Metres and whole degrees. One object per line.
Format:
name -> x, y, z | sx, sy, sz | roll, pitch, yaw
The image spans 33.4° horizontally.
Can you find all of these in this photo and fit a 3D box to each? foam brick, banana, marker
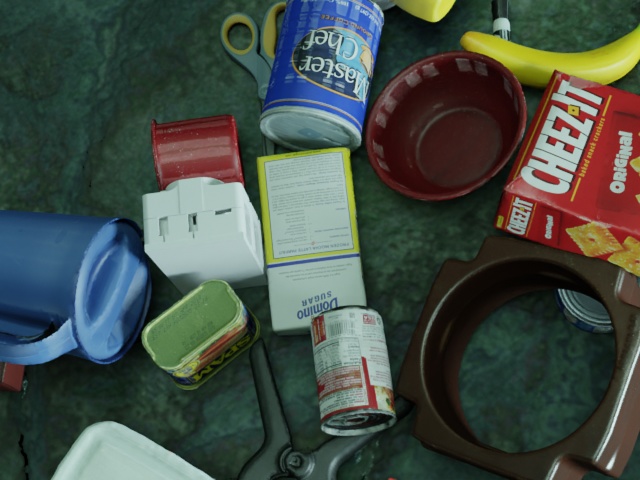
foam brick -> -0.332, 0.117, 1.041 | 0.078, 0.051, 0.053 | 2, 72, 8
banana -> 0.240, -0.182, 1.069 | 0.197, 0.037, 0.069 | -6, 75, -6
marker -> 0.188, -0.197, 1.099 | 0.020, 0.020, 0.121 | -2, 72, 6

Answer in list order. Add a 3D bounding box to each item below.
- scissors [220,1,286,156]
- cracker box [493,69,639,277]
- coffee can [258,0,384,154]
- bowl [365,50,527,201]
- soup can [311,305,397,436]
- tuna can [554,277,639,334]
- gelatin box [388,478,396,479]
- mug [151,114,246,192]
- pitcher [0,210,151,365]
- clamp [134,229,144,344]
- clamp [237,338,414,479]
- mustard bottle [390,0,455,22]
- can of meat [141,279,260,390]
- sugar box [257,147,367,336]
scissors -> -0.073, -0.163, 1.121 | 0.096, 0.016, 0.201 | 10, 73, 11
cracker box -> 0.291, -0.055, 0.991 | 0.214, 0.072, 0.164 | 20, 58, 12
coffee can -> 0.002, -0.168, 1.067 | 0.103, 0.103, 0.140 | 9, 73, 9
bowl -> 0.128, -0.102, 1.043 | 0.162, 0.055, 0.162 | -10, 64, 22
soup can -> 0.029, 0.118, 0.960 | 0.068, 0.068, 0.102 | -9, 64, 4
tuna can -> 0.264, 0.044, 1.002 | 0.086, 0.034, 0.086 | -2, 72, 6
gelatin box -> 0.076, 0.269, 0.954 | 0.073, 0.030, 0.089 | 24, 76, 15
mug -> -0.118, -0.069, 1.064 | 0.081, 0.093, 0.117 | -8, 102, -1
pitcher -> -0.292, 0.037, 0.985 | 0.243, 0.149, 0.145 | 7, 81, 20
clamp -> -0.236, 0.042, 1.062 | 0.171, 0.039, 0.120 | 0, 66, 13
clamp -> -0.010, 0.204, 0.981 | 0.165, 0.036, 0.210 | 11, 70, 11
mustard bottle -> 0.052, -0.291, 1.068 | 0.192, 0.058, 0.096 | 25, 64, 14
can of meat -> -0.112, 0.088, 1.007 | 0.102, 0.084, 0.057 | -38, 72, -6
sugar box -> -0.007, 0.001, 1.041 | 0.093, 0.048, 0.176 | -7, 77, 5
